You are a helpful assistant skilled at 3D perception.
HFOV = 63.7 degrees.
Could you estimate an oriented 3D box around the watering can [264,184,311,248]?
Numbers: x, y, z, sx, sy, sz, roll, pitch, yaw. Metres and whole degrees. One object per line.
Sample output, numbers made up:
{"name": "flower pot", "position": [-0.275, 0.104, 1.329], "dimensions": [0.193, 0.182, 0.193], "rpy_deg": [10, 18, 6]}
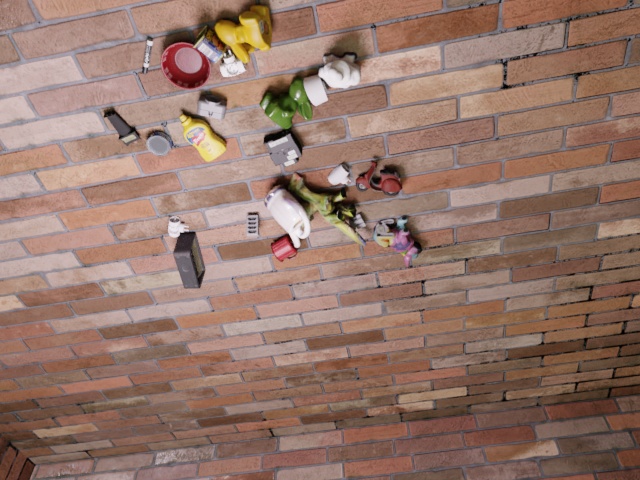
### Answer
{"name": "watering can", "position": [-0.126, -0.088, 2.009], "dimensions": [0.226, 0.105, 0.342], "rpy_deg": [49, 160, 9]}

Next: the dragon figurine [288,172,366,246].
{"name": "dragon figurine", "position": [0.006, -0.103, 2.055], "dimensions": [0.242, 0.125, 0.403], "rpy_deg": [-6, 129, 33]}

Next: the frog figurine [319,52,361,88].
{"name": "frog figurine", "position": [0.066, -0.530, 1.654], "dimensions": [0.137, 0.163, 0.120], "rpy_deg": [12, 130, -11]}
